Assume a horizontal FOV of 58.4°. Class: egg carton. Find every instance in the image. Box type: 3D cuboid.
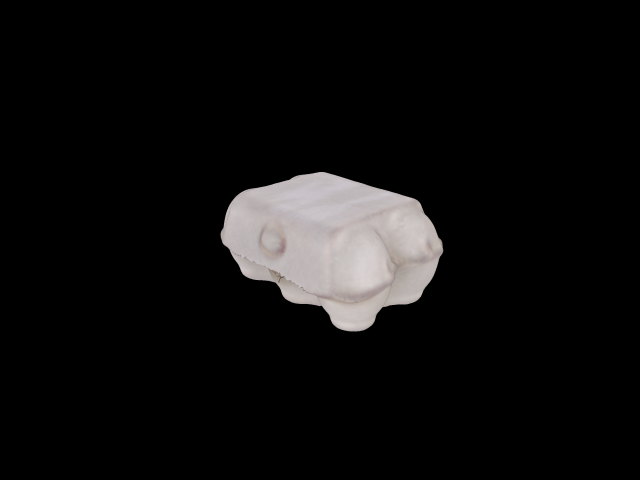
[{"bbox_3d":[0.004,0.001,0.400,0.107,0.069,0.149,-21,31,-40],"label":"egg carton"}]
